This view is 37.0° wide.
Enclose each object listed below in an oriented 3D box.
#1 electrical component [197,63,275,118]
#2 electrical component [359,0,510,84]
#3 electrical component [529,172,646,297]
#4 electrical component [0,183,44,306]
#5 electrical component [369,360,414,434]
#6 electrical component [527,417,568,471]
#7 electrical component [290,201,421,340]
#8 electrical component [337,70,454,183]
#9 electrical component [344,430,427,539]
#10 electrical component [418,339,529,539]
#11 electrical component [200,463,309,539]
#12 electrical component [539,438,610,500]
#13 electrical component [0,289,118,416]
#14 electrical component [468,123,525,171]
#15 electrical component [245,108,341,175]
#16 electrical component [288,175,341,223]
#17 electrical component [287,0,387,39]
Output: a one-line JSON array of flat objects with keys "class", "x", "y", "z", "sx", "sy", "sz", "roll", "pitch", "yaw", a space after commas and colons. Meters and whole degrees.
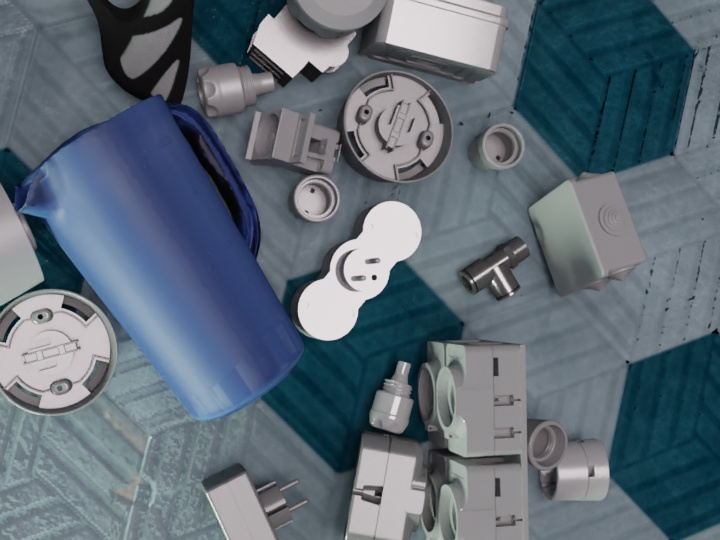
[{"class": "electrical component", "x": -0.104, "y": -0.153, "z": 0.903, "sx": 0.062, "sy": 0.043, "sz": 0.043, "roll": -13, "pitch": 92, "yaw": -15}, {"class": "electrical component", "x": 0.063, "y": -0.206, "z": 0.928, "sx": 0.113, "sy": 0.078, "sz": 0.057, "roll": 12, "pitch": 89, "yaw": -13}, {"class": "electrical component", "x": 0.200, "y": -0.032, "z": 0.946, "sx": 0.048, "sy": 0.100, "sz": 0.099, "roll": -15, "pitch": 81, "yaw": -18}, {"class": "electrical component", "x": -0.287, "y": -0.020, "z": 0.828, "sx": 0.064, "sy": 0.099, "sz": 0.099, "roll": -26, "pitch": 95, "yaw": -19}, {"class": "electrical component", "x": 0.031, "y": 0.109, "z": 0.935, "sx": 0.035, "sy": 0.035, "sz": 0.061, "roll": 18, "pitch": 82, "yaw": -13}, {"class": "electrical component", "x": 0.145, "y": 0.147, "z": 0.946, "sx": 0.044, "sy": 0.065, "sz": 0.044, "roll": -4, "pitch": 98, "yaw": -31}, {"class": "electrical component", "x": 0.000, "y": 0.000, "z": 0.909, "sx": 0.052, "sy": 0.074, "sz": 0.138, "roll": 41, "pitch": 80, "yaw": -10}, {"class": "electrical component", "x": 0.029, "y": -0.121, "z": 0.924, "sx": 0.099, "sy": 0.064, "sz": 0.099, "roll": 0, "pitch": 89, "yaw": -14}, {"class": "electrical component", "x": 0.023, "y": 0.189, "z": 0.915, "sx": 0.059, "sy": 0.053, "sz": 0.095, "roll": 10, "pitch": 86, "yaw": 0}, {"class": "electrical component", "x": 0.094, "y": 0.155, "z": 0.913, "sx": 0.060, "sy": 0.105, "sz": 0.186, "roll": -1, "pitch": 89, "yaw": -14}, {"class": "electrical component", "x": -0.081, "y": 0.201, "z": 0.898, "sx": 0.076, "sy": 0.047, "sz": 0.083, "roll": -25, "pitch": 94, "yaw": -13}, {"class": "electrical component", "x": 0.191, "y": 0.180, "z": 0.963, "sx": 0.047, "sy": 0.055, "sz": 0.055, "roll": -1, "pitch": 89, "yaw": -11}, {"class": "electrical component", "x": -0.243, "y": 0.064, "z": 0.852, "sx": 0.099, "sy": 0.064, "sz": 0.099, "roll": 0, "pitch": 89, "yaw": -14}, {"class": "electrical component", "x": 0.120, "y": -0.107, "z": 0.956, "sx": 0.040, "sy": 0.046, "sz": 0.040, "roll": 0, "pitch": 89, "yaw": -14}, {"class": "electrical component", "x": -0.055, "y": -0.105, "z": 0.902, "sx": 0.064, "sy": 0.081, "sz": 0.042, "roll": 16, "pitch": 85, "yaw": -35}, {"class": "electrical component", "x": -0.041, "y": -0.059, "z": 0.915, "sx": 0.040, "sy": 0.046, "sz": 0.040, "roll": 0, "pitch": 89, "yaw": -14}, {"class": "electrical component", "x": -0.020, "y": -0.230, "z": 0.873, "sx": 0.080, "sy": 0.051, "sz": 0.080, "roll": 0, "pitch": 88, "yaw": -14}]
